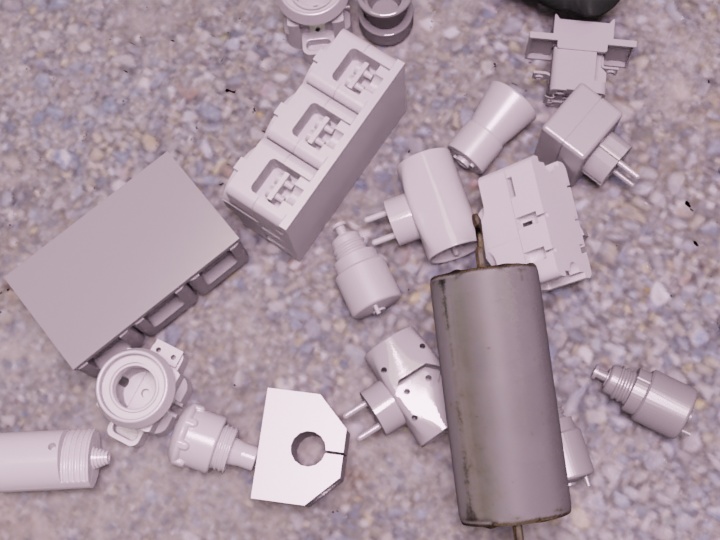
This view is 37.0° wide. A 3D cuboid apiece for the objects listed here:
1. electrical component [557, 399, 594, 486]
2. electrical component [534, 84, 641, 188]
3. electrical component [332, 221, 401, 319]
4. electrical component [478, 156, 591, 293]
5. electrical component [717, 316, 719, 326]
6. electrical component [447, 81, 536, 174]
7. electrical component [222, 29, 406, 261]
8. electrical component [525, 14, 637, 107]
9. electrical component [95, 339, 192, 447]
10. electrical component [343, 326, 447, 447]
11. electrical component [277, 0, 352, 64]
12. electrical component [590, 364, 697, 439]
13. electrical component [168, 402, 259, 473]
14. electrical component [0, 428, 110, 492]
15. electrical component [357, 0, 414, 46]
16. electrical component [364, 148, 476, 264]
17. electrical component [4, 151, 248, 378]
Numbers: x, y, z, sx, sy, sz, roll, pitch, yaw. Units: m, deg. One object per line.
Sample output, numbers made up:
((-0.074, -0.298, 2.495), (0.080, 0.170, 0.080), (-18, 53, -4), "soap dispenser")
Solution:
((0.138, 0.119, 0.767), (0.040, 0.040, 0.078), (-16, 76, -1), "electrical component")
((0.177, -0.089, 0.803), (0.077, 0.065, 0.047), (40, 82, 11), "electrical component")
((0.000, 0.000, 0.804), (0.040, 0.040, 0.078), (-25, 76, -3), "electrical component")
((0.124, -0.030, 0.788), (0.056, 0.050, 0.089), (-21, 74, 38), "electrical component")
((0.304, 0.023, 0.771), (0.057, 0.058, 0.078), (33, 107, 7), "electrical component")
((0.098, -0.106, 0.825), (0.044, 0.044, 0.065), (39, 86, 11), "electrical component")
((-0.033, -0.094, 0.804), (0.062, 0.089, 0.150), (33, 80, 10), "electrical component")
((0.169, -0.158, 0.834), (0.081, 0.042, 0.063), (6, 80, 5), "electrical component")
((-0.159, 0.088, 0.783), (0.058, 0.057, 0.078), (26, 79, 9), "electrical component")
((0.026, 0.093, 0.777), (0.079, 0.043, 0.077), (-31, 77, -8), "electrical component")
((-0.036, -0.211, 0.850), (0.058, 0.057, 0.078), (-5, 76, 2), "electrical component")
((0.204, 0.090, 0.771), (0.078, 0.040, 0.040), (26, 79, 9), "electrical component")
((-0.104, 0.127, 0.778), (0.062, 0.048, 0.048), (19, 78, 0), "electrical component")
((-0.222, 0.138, 0.781), (0.081, 0.043, 0.043), (-3, 76, 3), "electrical component")
((0.020, -0.207, 0.846), (0.045, 0.055, 0.045), (-1, 76, 3), "electrical component")
((0.043, -0.042, 0.811), (0.079, 0.043, 0.077), (-20, 76, 6), "electrical component")
((-0.170, -0.001, 0.803), (0.150, 0.061, 0.089), (-39, 77, -6), "electrical component")
